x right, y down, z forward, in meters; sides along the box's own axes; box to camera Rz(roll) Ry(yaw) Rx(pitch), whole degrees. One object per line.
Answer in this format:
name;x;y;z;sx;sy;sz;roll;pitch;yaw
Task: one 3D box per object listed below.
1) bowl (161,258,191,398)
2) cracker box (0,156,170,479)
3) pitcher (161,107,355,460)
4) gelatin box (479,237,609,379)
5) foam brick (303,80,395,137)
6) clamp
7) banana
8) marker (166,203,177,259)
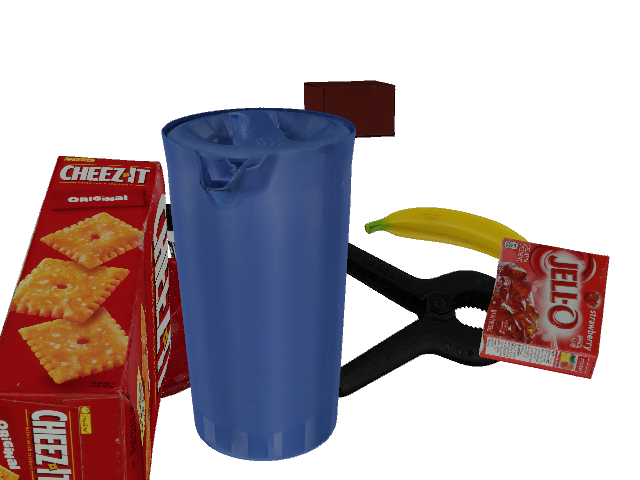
bowl;-0.155;0.068;0.987;0.162;0.162;0.055;0;-43;20
cracker box;-0.125;0.075;0.596;0.072;0.164;0.213;2;34;-4
pitcher;-0.038;0.026;0.779;0.149;0.243;0.145;-11;22;-27
gelatin box;0.149;0.042;0.705;0.073;0.089;0.030;11;-41;12
foam brick;0.028;-0.128;1.044;0.078;0.051;0.053;-4;15;-20
clamp;0.094;0.072;0.909;0.210;0.164;0.036;8;-41;-2
banana;0.150;-0.004;1.155;0.198;0.037;0.069;11;38;28
marker;-0.161;0.013;1.205;0.020;0.121;0.020;-6;31;3
